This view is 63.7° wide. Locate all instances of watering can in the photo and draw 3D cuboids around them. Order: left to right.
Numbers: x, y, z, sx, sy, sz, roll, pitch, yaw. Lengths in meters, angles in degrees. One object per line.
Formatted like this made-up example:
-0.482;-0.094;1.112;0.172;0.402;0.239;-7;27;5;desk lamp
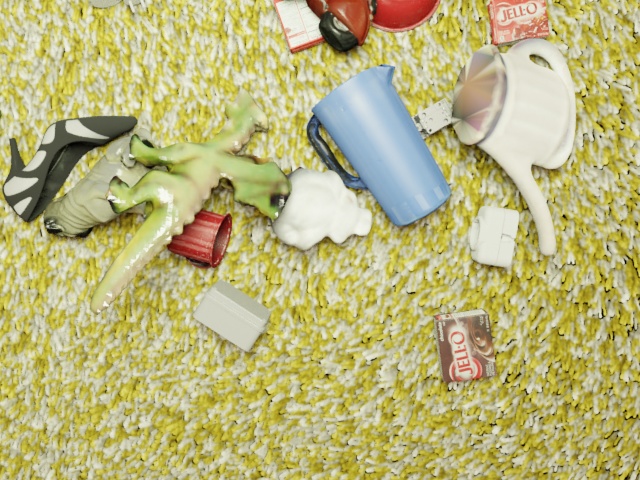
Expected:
0.312;-0.161;0.805;0.224;0.103;0.350;11;81;-22;watering can

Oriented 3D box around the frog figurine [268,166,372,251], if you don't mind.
0.003;-0.042;0.831;0.160;0.121;0.139;26;74;11;frog figurine

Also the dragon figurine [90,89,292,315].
-0.165;-0.072;0.764;0.242;0.119;0.420;-1;55;9;dragon figurine
